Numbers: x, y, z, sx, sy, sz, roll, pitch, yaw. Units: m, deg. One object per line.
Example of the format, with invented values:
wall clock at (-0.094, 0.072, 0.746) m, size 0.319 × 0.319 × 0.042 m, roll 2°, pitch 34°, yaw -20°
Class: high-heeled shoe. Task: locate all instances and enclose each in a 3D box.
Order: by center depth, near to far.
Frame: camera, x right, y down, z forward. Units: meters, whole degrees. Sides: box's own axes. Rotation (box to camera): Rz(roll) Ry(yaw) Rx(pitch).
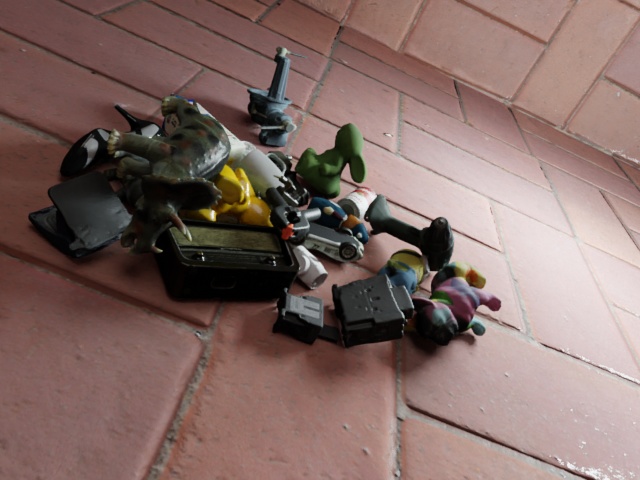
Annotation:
high-heeled shoe at (-0.396, -0.166, 1.063) m, size 0.145 × 0.086 × 0.249 m, roll 47°, pitch 43°, yaw -27°

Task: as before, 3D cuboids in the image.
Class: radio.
radio at (-0.157, 0.033, 0.923) m, size 0.229 × 0.073 × 0.131 m, roll 4°, pitch 35°, yaw -31°

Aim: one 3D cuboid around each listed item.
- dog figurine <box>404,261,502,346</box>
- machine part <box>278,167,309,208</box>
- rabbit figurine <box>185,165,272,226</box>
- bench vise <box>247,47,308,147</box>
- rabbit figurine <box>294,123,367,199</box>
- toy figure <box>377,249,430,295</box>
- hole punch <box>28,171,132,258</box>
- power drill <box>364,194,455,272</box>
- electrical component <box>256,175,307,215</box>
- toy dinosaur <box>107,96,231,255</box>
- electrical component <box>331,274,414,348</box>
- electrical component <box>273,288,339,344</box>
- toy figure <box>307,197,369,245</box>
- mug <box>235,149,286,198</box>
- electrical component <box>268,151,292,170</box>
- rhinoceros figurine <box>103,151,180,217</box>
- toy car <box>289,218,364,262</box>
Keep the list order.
dog figurine at (0.238, 0.123, 1.064) m, size 0.219 × 0.108 × 0.192 m, roll 2°, pitch 41°, yaw -30°
machine part at (-0.071, -0.130, 1.253) m, size 0.084 × 0.039 × 0.139 m, roll 2°, pitch 39°, yaw -42°
rabbit figurine at (-0.168, -0.069, 1.048) m, size 0.173 × 0.122 × 0.162 m, roll 32°, pitch 15°, yaw -29°
bench vise at (-0.116, -0.371, 1.387) m, size 0.129 × 0.240 × 0.224 m, roll 7°, pitch 22°, yaw -23°
rabbit figurine at (0.044, -0.190, 1.277) m, size 0.159 × 0.170 × 0.121 m, roll 42°, pitch 14°, yaw 0°
toy figure at (0.164, 0.071, 1.104) m, size 0.089 × 0.082 × 0.180 m, roll 40°, pitch 37°, yaw 15°
hole punch at (-0.382, -0.033, 0.862) m, size 0.115 × 0.092 × 0.142 m, roll 59°, pitch 32°, yaw -6°
power drill at (0.202, -0.025, 1.177) m, size 0.208 × 0.231 × 0.086 m, roll 24°, pitch 73°, yaw 28°
electrical component at (-0.088, -0.090, 1.136) m, size 0.078 × 0.102 × 0.045 m, roll 27°, pitch 24°, yaw -53°
toy dinosaur at (-0.225, -0.148, 0.924) m, size 0.192 × 0.131 × 0.405 m, roll 23°, pitch 42°, yaw 1°
electrical component at (0.095, 0.123, 0.958) m, size 0.134 × 0.058 × 0.115 m, roll -10°, pitch 43°, yaw -7°
electrical component at (-0.017, 0.135, 0.912) m, size 0.119 × 0.047 × 0.075 m, roll 20°, pitch 33°, yaw -8°
toy figure at (0.044, -0.042, 1.189) m, size 0.154 × 0.057 × 0.064 m, roll 29°, pitch 14°, yaw 5°
mug at (-0.118, -0.141, 1.193) m, size 0.107 × 0.080 × 0.109 m, roll 44°, pitch 50°, yaw 7°
electrical component at (-0.099, -0.195, 1.335) m, size 0.094 × 0.021 × 0.063 m, roll -8°, pitch 47°, yaw -44°
rhinoceros figurine at (-0.326, -0.097, 0.996) m, size 0.112 × 0.073 × 0.190 m, roll 1°, pitch 40°, yaw -48°
toy car at (-0.002, -0.003, 1.110) m, size 0.202 × 0.056 × 0.074 m, roll 17°, pitch 27°, yaw -18°
